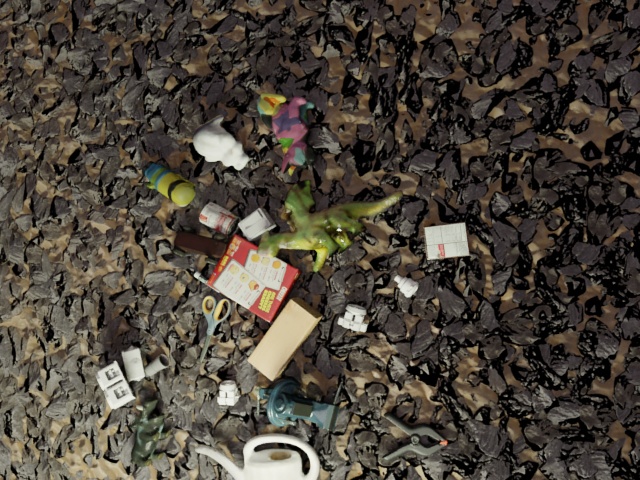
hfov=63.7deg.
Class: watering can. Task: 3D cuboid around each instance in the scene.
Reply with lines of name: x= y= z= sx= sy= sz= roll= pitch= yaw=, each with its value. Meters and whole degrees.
watering can: x=-0.165 y=0.639 z=1.390 sx=0.347 sy=0.104 sz=0.225 roll=-7 pitch=86 yaw=12

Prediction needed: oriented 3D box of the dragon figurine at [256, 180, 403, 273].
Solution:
dragon figurine: x=0.004 y=-0.071 z=1.411 sx=0.413 sy=0.120 sz=0.245 roll=-40 pitch=76 yaw=-10

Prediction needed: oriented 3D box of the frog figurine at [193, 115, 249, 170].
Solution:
frog figurine: x=-0.287 y=-0.262 z=1.481 sx=0.135 sy=0.124 sz=0.159 roll=-29 pitch=90 yaw=42
